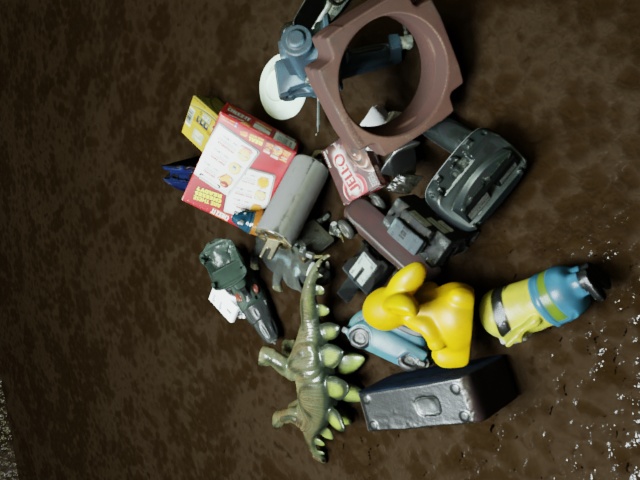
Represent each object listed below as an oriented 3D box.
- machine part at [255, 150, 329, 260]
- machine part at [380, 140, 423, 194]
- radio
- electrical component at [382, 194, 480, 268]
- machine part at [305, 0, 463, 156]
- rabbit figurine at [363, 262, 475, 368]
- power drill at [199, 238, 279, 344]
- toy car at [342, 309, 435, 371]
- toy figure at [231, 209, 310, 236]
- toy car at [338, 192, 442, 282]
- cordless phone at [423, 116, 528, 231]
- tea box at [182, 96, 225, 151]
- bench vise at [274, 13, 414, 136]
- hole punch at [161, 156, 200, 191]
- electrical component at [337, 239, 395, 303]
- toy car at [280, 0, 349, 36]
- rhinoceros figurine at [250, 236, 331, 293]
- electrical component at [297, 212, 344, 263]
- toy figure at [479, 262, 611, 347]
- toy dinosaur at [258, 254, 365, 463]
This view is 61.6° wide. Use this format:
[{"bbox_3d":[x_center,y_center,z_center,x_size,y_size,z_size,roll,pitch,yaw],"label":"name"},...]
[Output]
[{"bbox_3d":[-0.051,-0.070,0.994,0.079,0.079,0.243,8,65,39],"label":"machine part"},{"bbox_3d":[0.132,-0.120,0.869,0.039,0.139,0.084,30,120,-16],"label":"machine part"},{"bbox_3d":[0.182,0.249,0.866,0.230,0.131,0.073,-24,79,39],"label":"radio"},{"bbox_3d":[0.167,-0.018,0.837,0.115,0.134,0.058,43,124,28],"label":"electrical component"},{"bbox_3d":[0.095,-0.246,0.801,0.201,0.201,0.087,58,176,-29],"label":"machine part"},{"bbox_3d":[0.146,0.112,0.819,0.173,0.162,0.122,5,62,20],"label":"rabbit figurine"},{"bbox_3d":[-0.159,0.095,1.106,0.086,0.207,0.232,-31,65,2],"label":"power drill"},{"bbox_3d":[0.127,0.153,0.921,0.162,0.109,0.103,21,92,27],"label":"toy car"},{"bbox_3d":[-0.098,-0.034,1.064,0.155,0.064,0.057,-1,96,6],"label":"toy figure"},{"bbox_3d":[0.120,0.003,0.916,0.089,0.053,0.202,-41,66,-12],"label":"toy car"},{"bbox_3d":[0.201,-0.115,0.818,0.146,0.088,0.184,-52,53,8],"label":"cordless phone"},{"bbox_3d":[-0.218,-0.232,1.170,0.170,0.068,0.098,44,122,25],"label":"tea box"},{"bbox_3d":[0.036,-0.296,0.901,0.241,0.223,0.129,-10,72,9],"label":"bench vise"},{"bbox_3d":[-0.280,-0.138,1.212,0.142,0.116,0.092,12,113,39],"label":"hole punch"},{"bbox_3d":[0.082,0.062,0.976,0.075,0.048,0.119,45,123,27],"label":"electrical component"},{"bbox_3d":[-0.008,-0.409,0.976,0.201,0.056,0.074,-52,58,31],"label":"toy car"},{"bbox_3d":[-0.057,0.046,1.082,0.191,0.073,0.112,30,104,35],"label":"rhinoceros figurine"},{"bbox_3d":[-0.004,-0.003,1.009,0.078,0.102,0.045,53,162,14],"label":"electrical component"},{"bbox_3d":[0.313,0.086,0.767,0.180,0.082,0.089,-42,59,41],"label":"toy figure"},{"bbox_3d":[-0.011,0.246,1.045,0.199,0.105,0.470,3,111,32],"label":"toy dinosaur"}]
